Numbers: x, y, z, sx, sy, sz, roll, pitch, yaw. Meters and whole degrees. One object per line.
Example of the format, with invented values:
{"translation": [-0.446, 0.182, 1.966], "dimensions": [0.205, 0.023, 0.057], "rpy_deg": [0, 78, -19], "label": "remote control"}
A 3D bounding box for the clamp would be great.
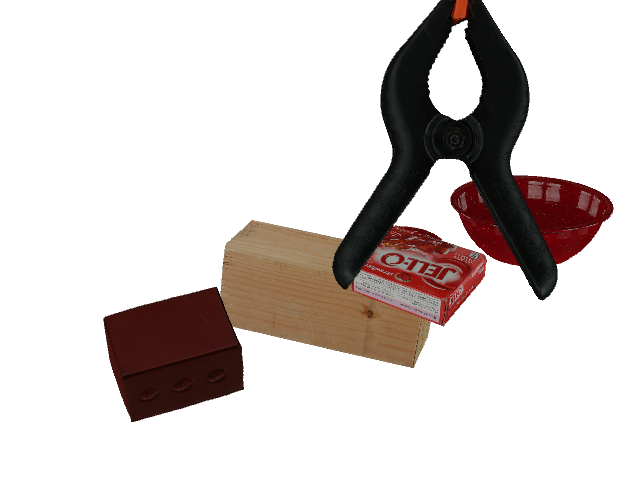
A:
{"translation": [0.061, -0.048, 0.574], "dimensions": [0.120, 0.171, 0.039], "rpy_deg": [-6, 1, -4], "label": "clamp"}

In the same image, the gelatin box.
{"translation": [0.081, 0.027, 0.881], "dimensions": [0.089, 0.030, 0.073], "rpy_deg": [19, 39, 28], "label": "gelatin box"}

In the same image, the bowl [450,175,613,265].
{"translation": [0.212, -0.016, 1.084], "dimensions": [0.162, 0.055, 0.162], "rpy_deg": [-1, 23, 0], "label": "bowl"}

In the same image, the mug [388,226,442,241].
{"translation": [0.124, 0.039, 1.423], "dimensions": [0.117, 0.081, 0.093], "rpy_deg": [18, 26, 27], "label": "mug"}

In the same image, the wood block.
{"translation": [0.009, 0.053, 1.092], "dimensions": [0.206, 0.091, 0.090], "rpy_deg": [12, 22, 12], "label": "wood block"}

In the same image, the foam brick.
{"translation": [-0.094, 0.073, 0.683], "dimensions": [0.078, 0.051, 0.053], "rpy_deg": [-15, -37, -14], "label": "foam brick"}
